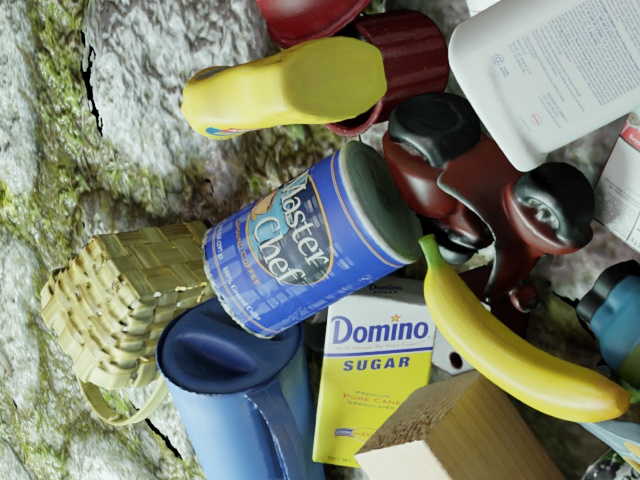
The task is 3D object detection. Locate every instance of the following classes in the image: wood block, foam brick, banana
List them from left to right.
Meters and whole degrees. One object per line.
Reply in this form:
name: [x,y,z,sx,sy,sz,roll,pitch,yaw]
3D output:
foam brick: [0.125,0.067,0.827,0.053,0.051,0.078,30,126,42]
wood block: [0.133,0.210,0.799,0.206,0.090,0.091,54,143,-5]
banana: [0.127,0.073,0.718,0.198,0.037,0.069,40,157,41]

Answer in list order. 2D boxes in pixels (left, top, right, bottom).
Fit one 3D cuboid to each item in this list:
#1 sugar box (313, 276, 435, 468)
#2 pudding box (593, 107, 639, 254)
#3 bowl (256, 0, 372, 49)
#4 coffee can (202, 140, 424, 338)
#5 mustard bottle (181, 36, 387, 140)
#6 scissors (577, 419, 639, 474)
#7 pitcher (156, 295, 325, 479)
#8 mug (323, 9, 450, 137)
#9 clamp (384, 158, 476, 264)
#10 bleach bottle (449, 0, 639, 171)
sugar box: [0.047,0.115,0.912,0.093,0.048,0.176,6,120,3]
pudding box: [0.227,-0.039,0.668,0.090,0.039,0.114,44,136,32]
bowl: [-0.003,-0.224,0.794,0.162,0.055,0.162,-32,42,34]
coffee can: [-0.005,0.001,0.825,0.140,0.102,0.103,-30,79,24]
mustard bottle: [-0.046,-0.108,0.795,0.192,0.096,0.058,-1,104,51]
scissors: [0.181,0.115,0.708,0.202,0.016,0.096,39,169,24]
pitcher: [-0.058,0.181,1.000,0.145,0.149,0.243,3,130,18]
mug: [0.038,-0.141,0.825,0.117,0.081,0.093,52,139,24]
clamp: [0.052,-0.040,0.887,0.172,0.039,0.120,0,98,44]
bleach bottle: [0.202,-0.133,0.599,0.251,0.068,0.102,-24,116,31]
